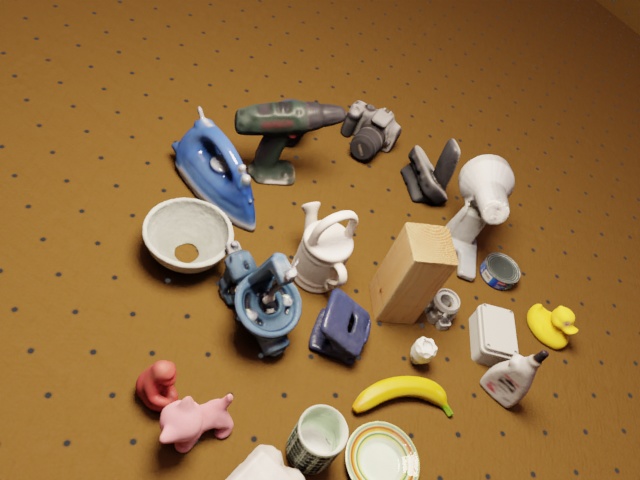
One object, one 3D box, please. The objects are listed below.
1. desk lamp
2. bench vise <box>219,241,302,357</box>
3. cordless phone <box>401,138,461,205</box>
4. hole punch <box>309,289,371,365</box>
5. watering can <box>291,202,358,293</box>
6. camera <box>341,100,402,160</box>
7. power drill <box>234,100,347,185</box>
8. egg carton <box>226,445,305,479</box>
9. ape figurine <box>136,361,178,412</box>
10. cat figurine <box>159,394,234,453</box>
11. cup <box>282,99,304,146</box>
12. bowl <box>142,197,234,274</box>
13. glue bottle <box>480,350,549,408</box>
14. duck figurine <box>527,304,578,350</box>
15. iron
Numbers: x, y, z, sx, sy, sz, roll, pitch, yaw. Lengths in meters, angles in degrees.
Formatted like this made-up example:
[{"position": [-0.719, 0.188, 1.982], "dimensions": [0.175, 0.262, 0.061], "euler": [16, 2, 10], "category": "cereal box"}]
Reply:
[{"position": [0.345, -0.055, 1.256], "dimensions": [0.118, 0.213, 0.203], "euler": [18, 49, -5], "category": "desk lamp"}, {"position": [-0.110, 0.076, 0.979], "dimensions": [0.207, 0.219, 0.122], "euler": [40, 50, 14], "category": "bench vise"}, {"position": [0.275, -0.187, 1.357], "dimensions": [0.094, 0.185, 0.147], "euler": [-5, 54, -23], "category": "cordless phone"}, {"position": [0.045, 0.158, 1.056], "dimensions": [0.101, 0.091, 0.109], "euler": [22, 48, -2], "category": "hole punch"}, {"position": [0.008, 0.004, 1.098], "dimensions": [0.172, 0.194, 0.101], "euler": [43, 51, 16], "category": "watering can"}, {"position": [0.118, -0.272, 1.424], "dimensions": [0.143, 0.101, 0.137], "euler": [32, 49, 7], "category": "camera"}, {"position": [-0.076, -0.216, 1.235], "dimensions": [0.230, 0.208, 0.075], "euler": [1, 52, -19], "category": "power drill"}, {"position": [-0.093, 0.382, 0.839], "dimensions": [0.107, 0.069, 0.151], "euler": [39, 50, 13], "category": "egg carton"}, {"position": [-0.248, 0.221, 0.897], "dimensions": [0.076, 0.092, 0.078], "euler": [24, 48, 0], "category": "ape figurine"}, {"position": [-0.188, 0.267, 0.864], "dimensions": [0.128, 0.117, 0.067], "euler": [-16, 59, -30], "category": "cat figurine"}, {"position": [-0.056, -0.275, 1.366], "dimensions": [0.118, 0.095, 0.091], "euler": [-16, 59, -30], "category": "cup"}, {"position": [-0.250, 0.004, 1.083], "dimensions": [0.168, 0.074, 0.167], "euler": [10, 50, -12], "category": "bowl"}, {"position": [0.365, 0.244, 1.049], "dimensions": [0.078, 0.173, 0.037], "euler": [39, 50, 13], "category": "glue bottle"}, {"position": [0.499, 0.171, 1.215], "dimensions": [0.078, 0.086, 0.104], "euler": [-24, 64, -33], "category": "duck figurine"}, {"position": [-0.197, -0.151, 1.183], "dimensions": [0.119, 0.141, 0.258], "euler": [-27, 65, -34], "category": "iron"}]
